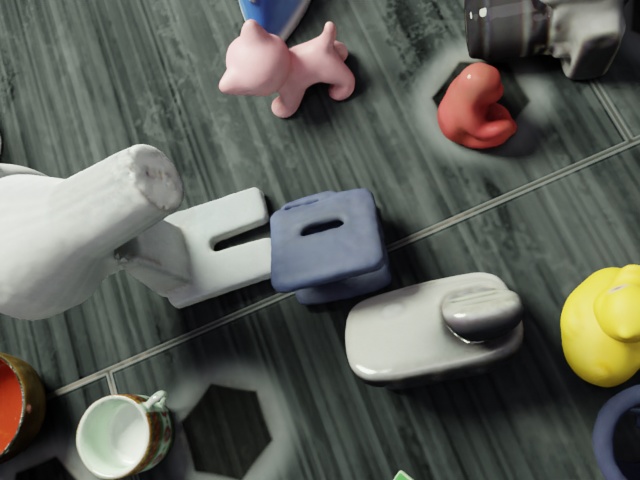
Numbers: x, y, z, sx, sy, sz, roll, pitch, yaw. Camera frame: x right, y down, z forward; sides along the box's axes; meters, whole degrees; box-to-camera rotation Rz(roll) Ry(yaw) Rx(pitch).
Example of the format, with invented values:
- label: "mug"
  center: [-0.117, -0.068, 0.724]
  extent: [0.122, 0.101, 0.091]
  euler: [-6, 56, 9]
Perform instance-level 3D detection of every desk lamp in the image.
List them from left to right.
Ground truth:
- label: "desk lamp"
  center: [-0.166, -0.007, 0.508]
  extent: [0.203, 0.214, 0.118]
  euler: [-19, 73, 8]

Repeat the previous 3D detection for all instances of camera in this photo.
- label: "camera"
  center: [0.205, -0.230, 0.537]
  extent: [0.136, 0.101, 0.143]
  euler: [-5, 76, 12]

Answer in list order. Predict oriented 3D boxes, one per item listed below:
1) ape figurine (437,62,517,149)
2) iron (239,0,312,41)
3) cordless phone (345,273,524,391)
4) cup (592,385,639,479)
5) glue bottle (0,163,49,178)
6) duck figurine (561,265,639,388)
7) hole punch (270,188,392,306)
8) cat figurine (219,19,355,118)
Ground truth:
- label: "ape figurine"
  center: [0.146, -0.130, 0.531]
  extent: [0.076, 0.092, 0.078]
  euler: [-4, 76, 12]
- label: "iron"
  center: [-0.057, -0.344, 0.603]
  extent: [0.118, 0.142, 0.258]
  euler: [3, 77, 14]
- label: "cordless phone"
  center: [0.085, 0.066, 0.448]
  extent: [0.147, 0.185, 0.094]
  euler: [-17, 73, 9]
- label: "cup"
  center: [0.255, 0.144, 0.438]
  extent: [0.091, 0.095, 0.118]
  euler: [29, 85, 18]
- label: "glue bottle"
  center: [-0.336, -0.051, 0.579]
  extent: [0.037, 0.173, 0.078]
  euler: [15, 80, 16]
- label: "duck figurine"
  center: [0.241, 0.067, 0.464]
  extent: [0.077, 0.086, 0.105]
  euler: [20, 82, 17]
- label: "hole punch"
  center: [0.005, 0.002, 0.531]
  extent: [0.108, 0.091, 0.101]
  euler: [-15, 74, 9]
- label: "cat figurine"
  center: [-0.036, -0.179, 0.571]
  extent: [0.127, 0.118, 0.067]
  euler: [-19, 73, 8]
